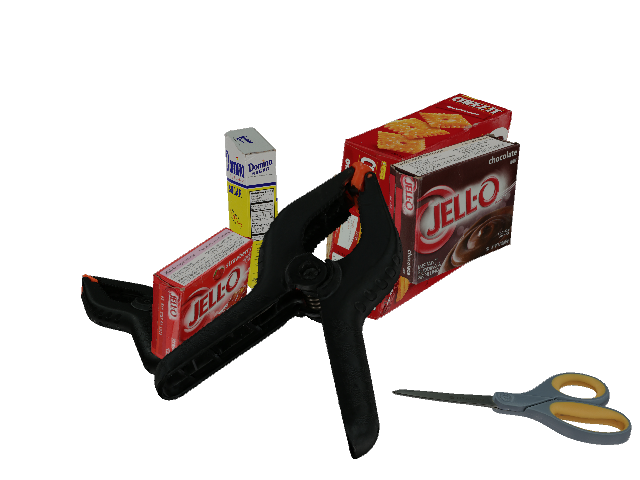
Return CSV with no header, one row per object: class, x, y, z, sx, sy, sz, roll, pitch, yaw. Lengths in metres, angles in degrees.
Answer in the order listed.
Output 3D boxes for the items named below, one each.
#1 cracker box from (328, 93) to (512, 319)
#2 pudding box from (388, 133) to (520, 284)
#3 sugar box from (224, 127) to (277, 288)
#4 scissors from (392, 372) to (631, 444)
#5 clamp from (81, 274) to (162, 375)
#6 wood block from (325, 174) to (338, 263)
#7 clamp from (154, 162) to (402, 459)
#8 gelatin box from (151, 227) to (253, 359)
cracker box,0.098,-0.037,1.029,0.072,0.164,0.213,23,30,30
pudding box,0.103,-0.027,0.832,0.113,0.090,0.039,-22,35,-36
sugar box,-0.084,-0.040,1.306,0.048,0.176,0.093,-12,26,-17
scissors,0.170,0.133,0.934,0.202,0.016,0.096,13,29,11
clamp,-0.192,0.085,1.159,0.210,0.036,0.164,18,20,26
wood block,0.059,-0.022,1.641,0.091,0.090,0.206,3,25,2
clamp,0.004,0.034,0.565,0.120,0.171,0.039,25,-26,18
gelatin box,-0.088,0.042,0.798,0.030,0.073,0.089,24,36,23
